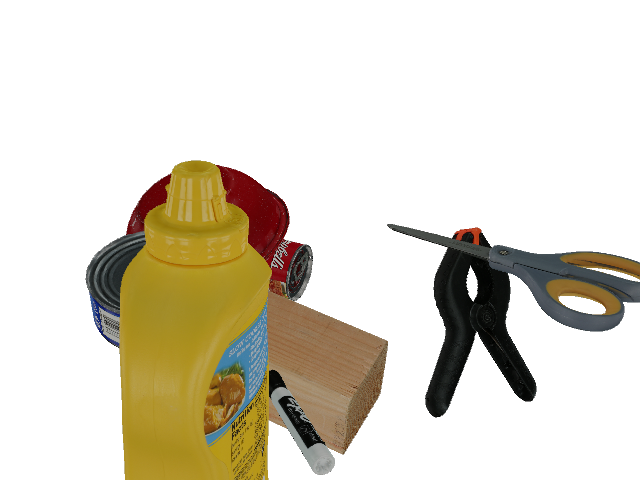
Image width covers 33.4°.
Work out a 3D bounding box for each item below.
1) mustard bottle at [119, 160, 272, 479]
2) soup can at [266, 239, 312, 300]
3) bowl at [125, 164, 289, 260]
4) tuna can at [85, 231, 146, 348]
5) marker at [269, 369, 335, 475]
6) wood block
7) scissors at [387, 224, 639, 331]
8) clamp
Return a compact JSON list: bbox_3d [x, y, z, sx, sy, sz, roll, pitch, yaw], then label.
[{"bbox_3d":[-0.051,0.059,0.448,0.058,0.192,0.096,9,25,14],"label":"mustard bottle"},{"bbox_3d":[-0.069,0.026,1.266,0.102,0.068,0.068,14,5,21],"label":"soup can"},{"bbox_3d":[-0.112,-0.020,0.956,0.162,0.055,0.162,-14,36,10],"label":"bowl"},{"bbox_3d":[-0.097,0.030,0.647,0.086,0.034,0.086,-1,36,0],"label":"tuna can"},{"bbox_3d":[-0.021,0.140,0.843,0.020,0.020,0.121,0,27,-26],"label":"marker"},{"bbox_3d":[-0.046,0.117,1.073,0.206,0.090,0.090,22,47,18],"label":"wood block"},{"bbox_3d":[0.132,0.023,0.747,0.202,0.016,0.096,8,30,18],"label":"scissors"},{"bbox_3d":[0.133,0.077,0.967,0.120,0.171,0.039,-14,0,-36],"label":"clamp"}]
